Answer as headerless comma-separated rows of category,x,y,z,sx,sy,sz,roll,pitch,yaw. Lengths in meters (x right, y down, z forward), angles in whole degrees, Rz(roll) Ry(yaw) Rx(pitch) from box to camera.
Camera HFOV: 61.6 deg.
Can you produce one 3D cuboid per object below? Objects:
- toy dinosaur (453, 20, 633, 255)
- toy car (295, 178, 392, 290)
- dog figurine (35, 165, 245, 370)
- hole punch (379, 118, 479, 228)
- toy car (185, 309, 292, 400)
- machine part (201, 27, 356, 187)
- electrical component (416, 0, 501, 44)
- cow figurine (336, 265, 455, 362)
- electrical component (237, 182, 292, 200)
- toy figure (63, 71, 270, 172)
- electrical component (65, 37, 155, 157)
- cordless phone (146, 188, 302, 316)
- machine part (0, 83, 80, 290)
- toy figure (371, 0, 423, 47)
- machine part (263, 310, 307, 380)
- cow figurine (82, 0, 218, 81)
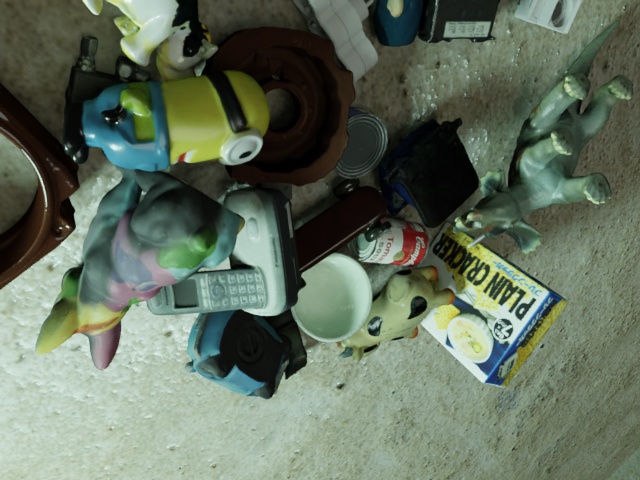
toy dinosaur,0.336,-0.136,0.795,0.131,0.192,0.405,38,65,-8
toy car,-0.001,-0.002,0.703,0.202,0.089,0.053,-35,174,-8
dog figurine,-0.194,0.038,0.552,0.108,0.192,0.219,31,84,-48
hole punch,0.138,-0.093,0.734,0.142,0.092,0.115,-39,117,-14
toy car,-0.117,0.141,0.710,0.161,0.103,0.109,45,53,-38
machine part,-0.048,-0.143,0.585,0.179,0.056,0.179,-9,114,-20
electrical component,0.166,-0.304,0.633,0.115,0.058,0.134,-11,124,-29
cow figurine,0.097,0.120,0.821,0.127,0.085,0.195,2,140,-37
electrical component,-0.057,-0.071,0.664,0.094,0.021,0.063,-18,127,-22
toy figure,-0.134,-0.108,0.488,0.180,0.082,0.089,-4,111,-18
electrical component,-0.201,-0.133,0.519,0.078,0.045,0.102,11,112,-38
cordless phone,-0.118,0.017,0.624,0.184,0.089,0.146,-7,97,6
machine part,-0.335,-0.045,0.464,0.201,0.087,0.200,-39,131,-7
toy figure,0.088,-0.293,0.586,0.058,0.064,0.154,-9,125,-11
machine part,-0.052,0.144,0.796,0.084,0.039,0.138,-30,129,-20
cow figurine,-0.141,-0.206,0.480,0.098,0.068,0.167,-36,153,3
